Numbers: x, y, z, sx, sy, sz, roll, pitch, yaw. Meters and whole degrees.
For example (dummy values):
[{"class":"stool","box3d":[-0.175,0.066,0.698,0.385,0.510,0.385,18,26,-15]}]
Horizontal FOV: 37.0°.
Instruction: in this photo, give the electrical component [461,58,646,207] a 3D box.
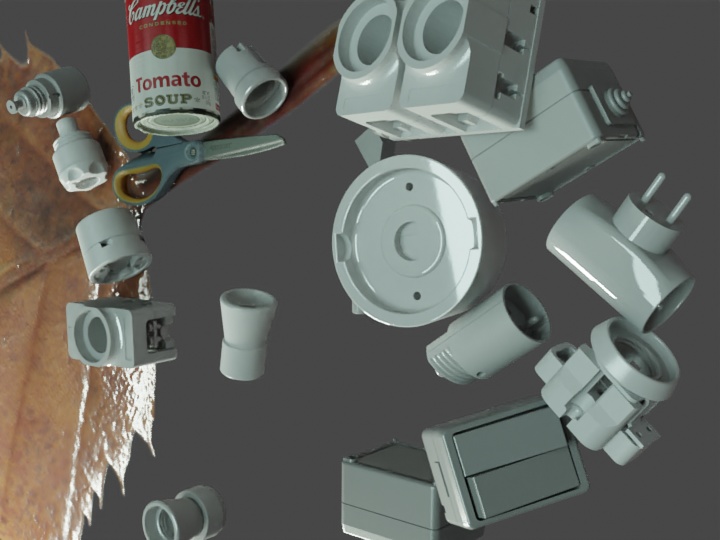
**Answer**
[{"class":"electrical component","box3d":[0.116,-0.086,0.631,0.096,0.062,0.061,-33,75,38]}]

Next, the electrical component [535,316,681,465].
[{"class":"electrical component","box3d":[0.149,0.065,0.628,0.078,0.058,0.057,50,126,23]}]

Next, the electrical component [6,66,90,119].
[{"class":"electrical component","box3d":[-0.272,-0.151,0.937,0.040,0.078,0.040,17,121,31]}]

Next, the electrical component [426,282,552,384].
[{"class":"electrical component","box3d":[0.079,0.047,0.692,0.081,0.043,0.043,-39,72,36]}]

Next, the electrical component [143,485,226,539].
[{"class":"electrical component","box3d":[-0.145,0.205,0.890,0.045,0.055,0.045,6,100,39]}]

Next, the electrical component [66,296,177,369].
[{"class":"electrical component","box3d":[-0.208,0.053,0.921,0.089,0.056,0.050,4,99,39]}]

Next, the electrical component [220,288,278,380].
[{"class":"electrical component","box3d":[-0.089,0.052,0.833,0.044,0.044,0.065,23,115,35]}]

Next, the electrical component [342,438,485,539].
[{"class":"electrical component","box3d":[0.031,0.157,0.734,0.096,0.062,0.061,7,100,39]}]

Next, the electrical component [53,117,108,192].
[{"class":"electrical component","box3d":[-0.248,-0.103,0.942,0.043,0.043,0.062,-33,73,37]}]

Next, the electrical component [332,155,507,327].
[{"class":"electrical component","box3d":[0.043,-0.018,0.697,0.108,0.060,0.108,0,90,32]}]

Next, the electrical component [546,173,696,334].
[{"class":"electrical component","box3d":[0.159,-0.018,0.616,0.077,0.044,0.079,45,122,26]}]

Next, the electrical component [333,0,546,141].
[{"class":"electrical component","box3d":[0.051,-0.176,0.628,0.105,0.060,0.186,3,80,48]}]

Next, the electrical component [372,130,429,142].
[{"class":"electrical component","box3d":[0.036,-0.102,0.713,0.061,0.035,0.035,15,106,35]}]

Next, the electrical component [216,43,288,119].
[{"class":"electrical component","box3d":[-0.082,-0.142,0.802,0.046,0.040,0.040,52,124,28]}]

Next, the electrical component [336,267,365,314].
[{"class":"electrical component","box3d":[0.000,0.000,0.756,0.035,0.035,0.061,8,103,39]}]

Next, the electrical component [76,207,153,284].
[{"class":"electrical component","box3d":[-0.211,-0.021,0.915,0.055,0.055,0.047,-36,70,37]}]

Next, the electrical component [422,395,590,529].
[{"class":"electrical component","box3d":[0.095,0.114,0.657,0.061,0.096,0.061,138,116,-77]}]
